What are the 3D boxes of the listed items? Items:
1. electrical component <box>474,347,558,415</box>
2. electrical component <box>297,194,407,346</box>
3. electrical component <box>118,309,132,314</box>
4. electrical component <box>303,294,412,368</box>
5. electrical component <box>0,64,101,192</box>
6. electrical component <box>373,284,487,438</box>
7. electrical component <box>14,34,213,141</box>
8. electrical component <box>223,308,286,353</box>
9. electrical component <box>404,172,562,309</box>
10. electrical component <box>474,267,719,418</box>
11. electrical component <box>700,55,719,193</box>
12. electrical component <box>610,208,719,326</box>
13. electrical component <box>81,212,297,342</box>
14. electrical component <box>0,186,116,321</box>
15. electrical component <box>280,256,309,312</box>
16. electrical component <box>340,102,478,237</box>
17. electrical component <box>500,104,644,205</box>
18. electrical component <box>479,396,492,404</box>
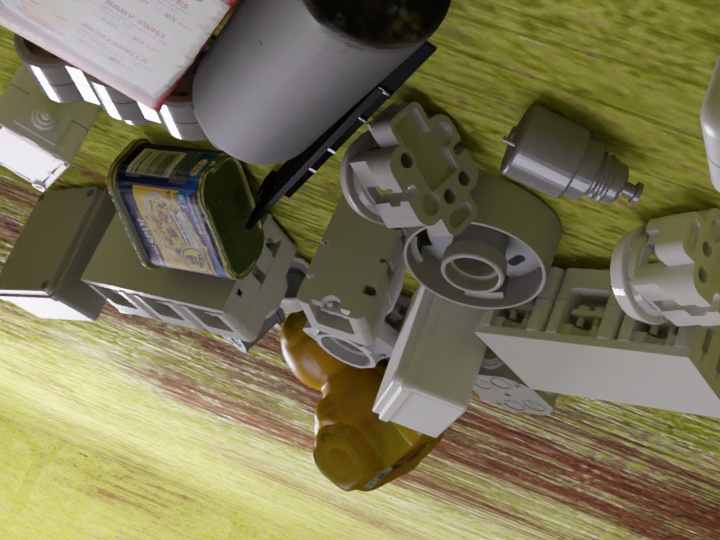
[{"bbox_3d":[0.125,0.076,0.849,0.080,0.051,0.080,20,159,8],"label":"electrical component"},{"bbox_3d":[0.000,0.000,0.741,0.050,0.089,0.055,17,158,17],"label":"electrical component"},{"bbox_3d":[-0.185,0.003,0.976,0.042,0.081,0.063,5,130,41],"label":"electrical component"},{"bbox_3d":[0.000,0.044,0.890,0.050,0.055,0.089,39,155,-25],"label":"electrical component"},{"bbox_3d":[-0.228,-0.106,0.766,0.062,0.061,0.096,31,158,-20],"label":"electrical component"},{"bbox_3d":[0.058,0.058,0.794,0.056,0.108,0.108,21,159,0],"label":"electrical component"},{"bbox_3d":[-0.138,-0.114,0.663,0.138,0.052,0.073,18,159,13],"label":"electrical component"},{"bbox_3d":[-0.109,0.030,0.957,0.080,0.051,0.080,42,163,15],"label":"electrical component"},{"bbox_3d":[0.076,-0.022,0.680,0.099,0.064,0.099,12,146,8],"label":"electrical component"},{"bbox_3d":[0.167,0.041,0.704,0.150,0.061,0.089,5,152,41],"label":"electrical component"},{"bbox_3d":[0.192,-0.061,0.440,0.095,0.053,0.059,11,156,29],"label":"electrical component"},{"bbox_3d":[0.179,0.001,0.601,0.078,0.058,0.057,36,153,-31],"label":"electrical component"},{"bbox_3d":[-0.137,-0.003,0.878,0.150,0.089,0.061,11,156,31],"label":"electrical component"},{"bbox_3d":[-0.258,-0.014,0.954,0.109,0.108,0.056,0,152,46],"label":"electrical component"},{"bbox_3d":[-0.057,0.013,0.907,0.040,0.040,0.046,21,164,7],"label":"electrical component"},{"bbox_3d":[0.025,-0.056,0.621,0.057,0.058,0.078,0,127,54],"label":"electrical component"},{"bbox_3d":[0.110,-0.056,0.560,0.078,0.040,0.040,24,159,-3],"label":"electrical component"},{"bbox_3d":[0.131,0.099,0.921,0.061,0.035,0.035,-1,148,43],"label":"electrical component"}]
